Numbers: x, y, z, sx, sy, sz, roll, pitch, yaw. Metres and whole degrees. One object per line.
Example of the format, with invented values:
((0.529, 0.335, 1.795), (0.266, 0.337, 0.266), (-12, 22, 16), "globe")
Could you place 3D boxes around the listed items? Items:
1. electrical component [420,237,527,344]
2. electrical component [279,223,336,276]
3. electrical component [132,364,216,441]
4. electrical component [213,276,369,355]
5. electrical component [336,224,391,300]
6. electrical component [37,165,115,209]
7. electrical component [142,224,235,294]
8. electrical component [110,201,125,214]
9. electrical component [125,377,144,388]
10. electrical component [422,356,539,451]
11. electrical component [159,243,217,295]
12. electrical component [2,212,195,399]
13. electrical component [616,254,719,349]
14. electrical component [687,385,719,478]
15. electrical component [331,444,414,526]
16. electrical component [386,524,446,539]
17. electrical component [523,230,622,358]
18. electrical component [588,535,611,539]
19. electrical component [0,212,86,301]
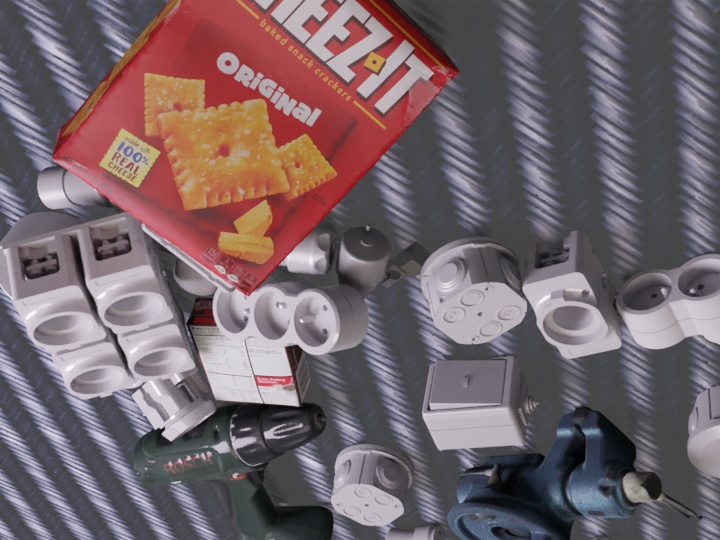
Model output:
((0.090, 0.016, 0.850), (0.080, 0.051, 0.080), (-5, 137, -5), "electrical component")
((-0.053, -0.019, 0.868), (0.062, 0.043, 0.043), (8, 136, 9), "electrical component")
((-0.173, 0.124, 1.017), (0.078, 0.058, 0.057), (-39, 84, 39), "electrical component")
((-0.048, 0.034, 0.886), (0.138, 0.074, 0.052), (6, 99, 38), "electrical component")
((0.000, 0.000, 0.876), (0.040, 0.040, 0.078), (14, 137, 0), "electrical component")
((-0.225, -0.069, 0.864), (0.065, 0.044, 0.044), (-5, 133, 25), "electrical component")
((-0.102, -0.045, 0.816), (0.100, 0.099, 0.048), (40, 144, -24), "electrical component")
((-0.166, -0.068, 0.842), (0.055, 0.047, 0.055), (9, 138, 8), "electrical component")
((-0.218, 0.077, 1.004), (0.055, 0.047, 0.055), (7, 136, 7), "electrical component")
((0.108, 0.115, 0.948), (0.096, 0.061, 0.061), (-7, 132, 21), "electrical component")
((-0.139, -0.026, 0.882), (0.079, 0.044, 0.077), (24, 136, -9), "electrical component")
((-0.206, 0.038, 0.881), (0.105, 0.060, 0.186), (-16, 151, -5), "electrical component")
((0.276, 0.030, 0.827), (0.138, 0.052, 0.073), (-16, 128, 27), "electrical component")
((0.324, 0.141, 0.928), (0.080, 0.051, 0.080), (7, 136, 7), "electrical component")
((0.011, 0.216, 1.083), (0.080, 0.051, 0.080), (7, 136, 7), "electrical component")
((0.061, 0.298, 1.158), (0.055, 0.045, 0.045), (-11, 131, 23), "electrical component")
((0.168, 0.023, 0.845), (0.050, 0.055, 0.089), (-16, 129, 27), "electrical component")
((0.241, 0.307, 1.115), (0.055, 0.055, 0.047), (38, 128, -23), "electrical component")
((-0.269, -0.002, 0.942), (0.099, 0.064, 0.099), (18, 138, 17), "electrical component")
